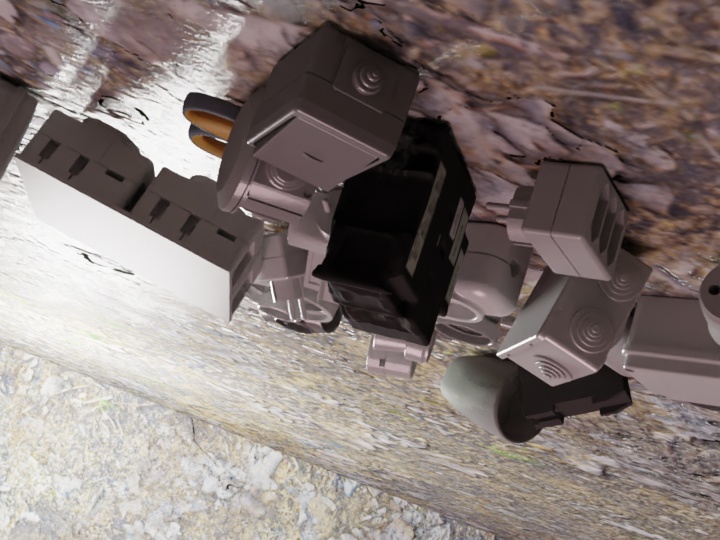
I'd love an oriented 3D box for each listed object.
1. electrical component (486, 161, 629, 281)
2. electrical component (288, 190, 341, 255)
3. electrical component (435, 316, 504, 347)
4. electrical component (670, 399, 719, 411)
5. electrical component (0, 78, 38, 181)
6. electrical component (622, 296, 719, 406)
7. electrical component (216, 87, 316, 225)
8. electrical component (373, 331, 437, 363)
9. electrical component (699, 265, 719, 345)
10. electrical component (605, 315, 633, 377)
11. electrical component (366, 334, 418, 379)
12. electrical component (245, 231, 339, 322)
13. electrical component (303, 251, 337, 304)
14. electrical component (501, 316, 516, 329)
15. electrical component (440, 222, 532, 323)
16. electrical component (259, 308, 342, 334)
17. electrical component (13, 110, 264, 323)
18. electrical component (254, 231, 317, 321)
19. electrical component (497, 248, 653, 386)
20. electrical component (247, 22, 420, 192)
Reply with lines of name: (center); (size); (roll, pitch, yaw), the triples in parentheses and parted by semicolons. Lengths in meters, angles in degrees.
electrical component: (0.115, -0.031, 0.656); (0.077, 0.047, 0.066); (9, 162, 32)
electrical component: (-0.013, -0.035, 0.797); (0.077, 0.044, 0.079); (16, 164, 10)
electrical component: (0.091, 0.026, 0.861); (0.058, 0.057, 0.078); (20, 164, -4)
electrical component: (0.298, 0.093, 0.870); (0.079, 0.044, 0.077); (25, 163, -22)
electrical component: (-0.297, -0.090, 0.817); (0.057, 0.113, 0.078); (27, 163, -17)
electrical component: (0.259, 0.063, 0.788); (0.113, 0.057, 0.078); (4, 159, 42)
electrical component: (-0.055, -0.069, 0.671); (0.051, 0.080, 0.080); (18, 165, -18)
electrical component: (0.046, 0.065, 1.070); (0.055, 0.045, 0.045); (16, 164, 10)
electrical component: (0.245, 0.024, 0.697); (0.045, 0.045, 0.055); (10, 162, 29)
electrical component: (0.195, 0.049, 0.845); (0.081, 0.043, 0.043); (32, 160, -38)
electrical component: (0.037, 0.086, 1.138); (0.047, 0.055, 0.055); (12, 163, 11)
electrical component: (-0.066, 0.014, 0.996); (0.108, 0.060, 0.108); (18, 164, 5)
electrical component: (0.000, 0.000, 0.861); (0.081, 0.042, 0.063); (17, -153, 12)
electrical component: (0.152, 0.052, 0.922); (0.061, 0.035, 0.035); (16, 164, 21)
electrical component: (0.072, 0.001, 0.795); (0.095, 0.059, 0.054); (6, 160, 39)
electrical component: (-0.068, 0.031, 1.086); (0.077, 0.044, 0.079); (10, 162, 31)
electrical component: (-0.169, -0.044, 0.853); (0.186, 0.060, 0.105); (28, 156, 5)
electrical component: (-0.058, 0.005, 0.906); (0.047, 0.076, 0.066); (-12, -177, -34)
electrical component: (0.146, 0.029, 0.733); (0.048, 0.099, 0.099); (33, 163, -2)
electrical component: (-0.015, -0.087, 0.593); (0.062, 0.061, 0.096); (25, 163, -20)
